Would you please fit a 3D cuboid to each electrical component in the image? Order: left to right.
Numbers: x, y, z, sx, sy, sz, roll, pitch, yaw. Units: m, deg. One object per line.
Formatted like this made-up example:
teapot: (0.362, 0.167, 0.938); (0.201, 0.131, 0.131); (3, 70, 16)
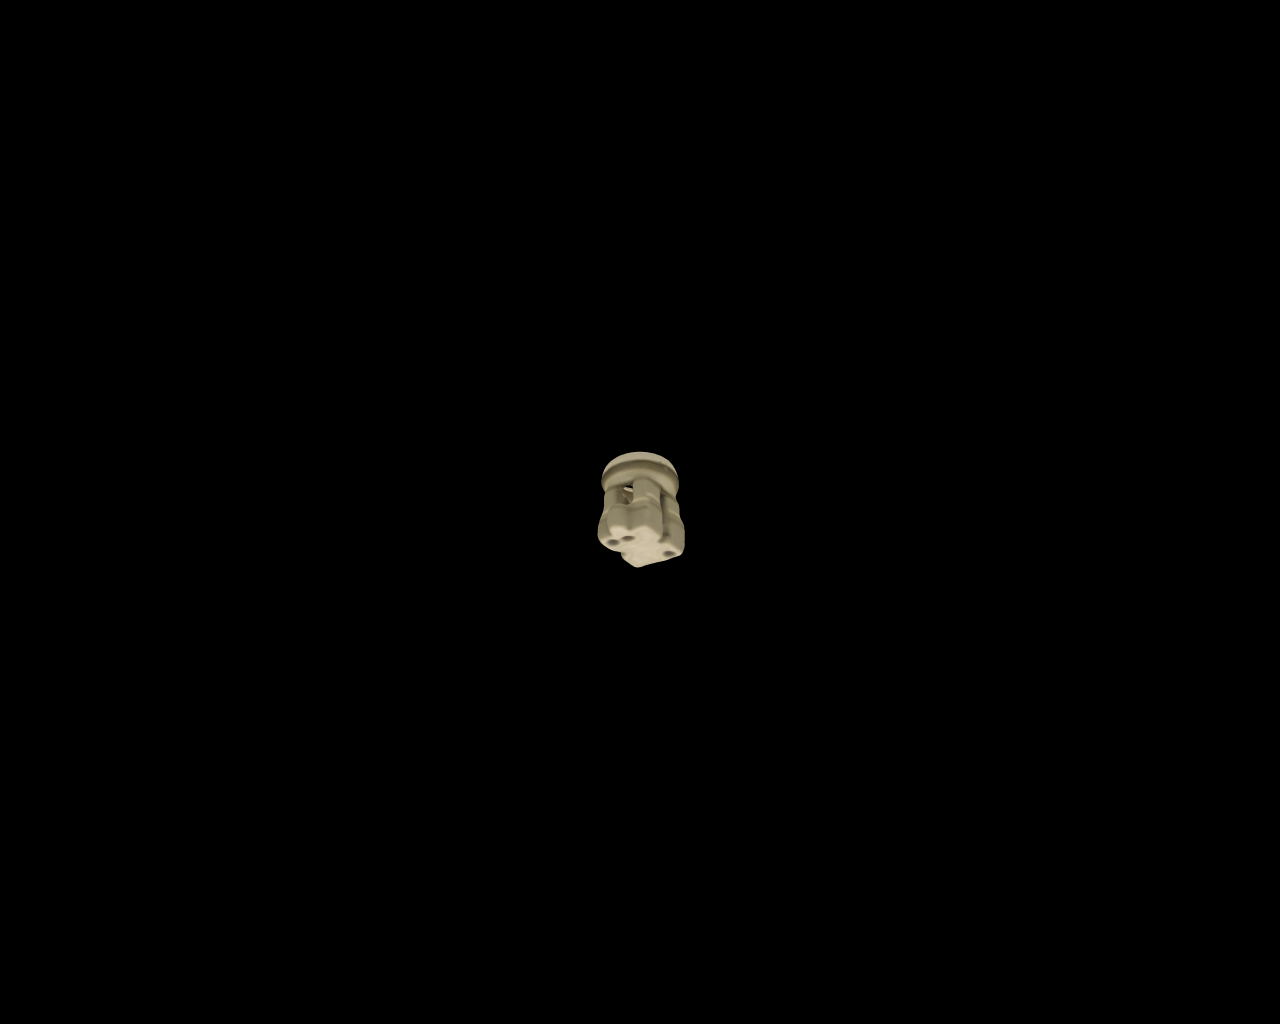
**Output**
electrical component: (0.001, -0.003, 0.650); (0.048, 0.055, 0.066); (-18, -35, 27)
